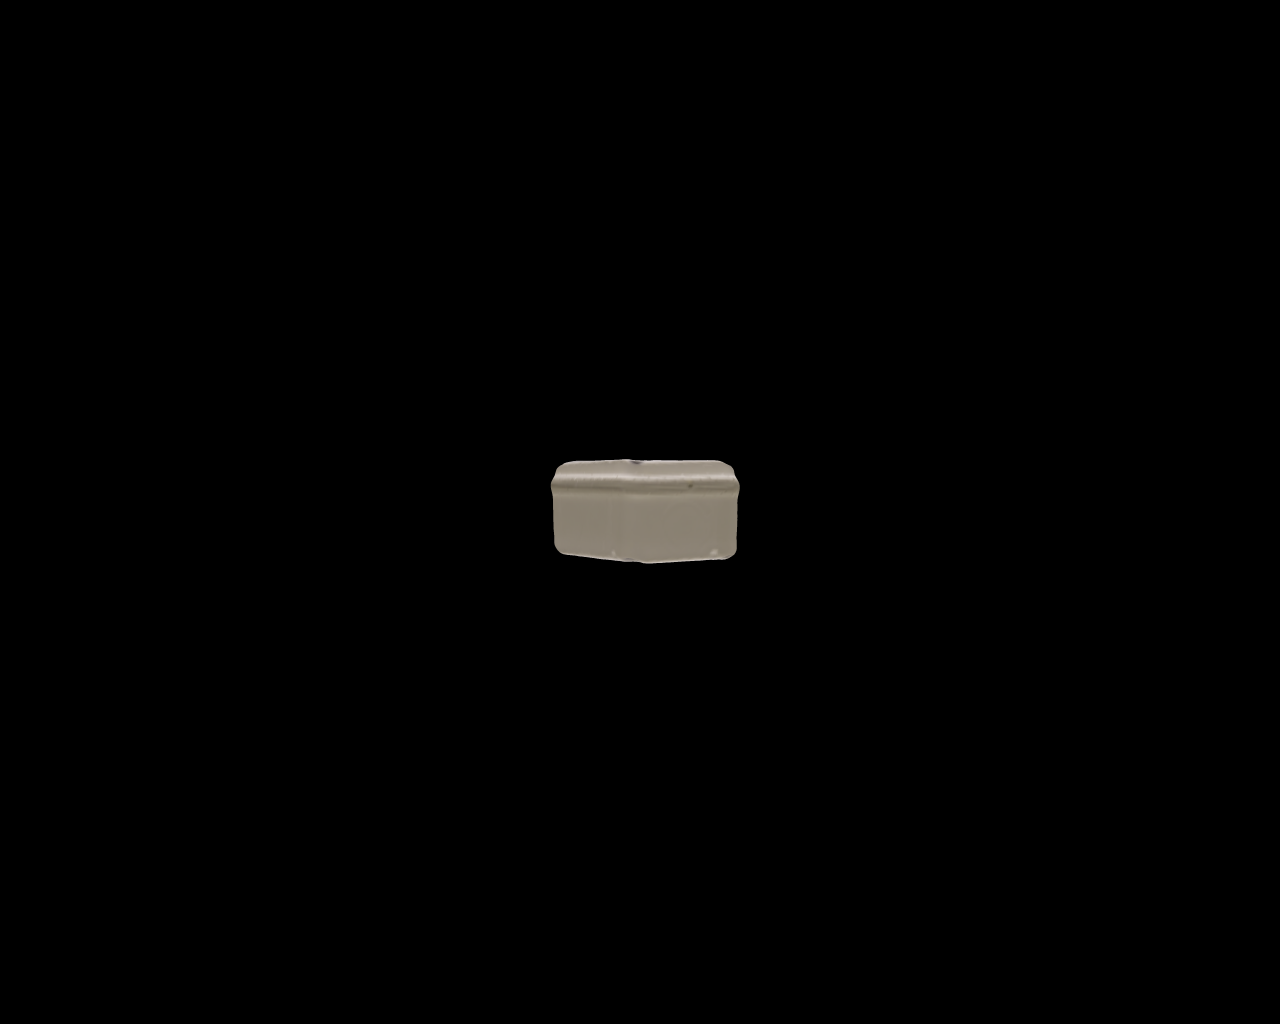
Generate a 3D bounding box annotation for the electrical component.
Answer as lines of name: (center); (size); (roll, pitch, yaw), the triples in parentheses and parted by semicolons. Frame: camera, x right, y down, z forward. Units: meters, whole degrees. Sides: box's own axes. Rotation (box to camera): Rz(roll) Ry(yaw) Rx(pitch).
electrical component: (0.001, -0.003, 0.650); (0.078, 0.057, 0.113); (-1, 3, -28)
